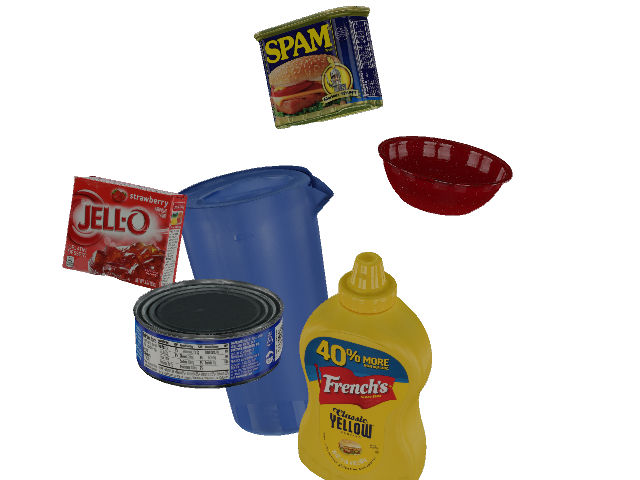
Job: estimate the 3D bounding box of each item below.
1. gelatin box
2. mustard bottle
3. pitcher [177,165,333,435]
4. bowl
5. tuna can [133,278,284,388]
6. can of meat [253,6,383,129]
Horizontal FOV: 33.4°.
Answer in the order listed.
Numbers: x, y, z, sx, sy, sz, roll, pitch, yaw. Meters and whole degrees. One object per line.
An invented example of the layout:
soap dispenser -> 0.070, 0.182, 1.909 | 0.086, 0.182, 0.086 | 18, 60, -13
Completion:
gelatin box -> -0.151, -0.007, 0.820 | 0.089, 0.073, 0.030 | 12, 7, 19
mustard bottle -> 0.032, 0.094, 0.777 | 0.096, 0.192, 0.058 | 13, 32, 21
pitcher -> -0.063, 0.058, 1.018 | 0.144, 0.243, 0.149 | -21, 19, -32
bowl -> 0.143, -0.072, 1.267 | 0.162, 0.055, 0.162 | 8, 24, -4
tuna can -> -0.064, 0.053, 0.614 | 0.086, 0.034, 0.086 | 1, 19, 0
can of meat -> -0.001, -0.146, 0.912 | 0.102, 0.084, 0.057 | -9, 3, 35
